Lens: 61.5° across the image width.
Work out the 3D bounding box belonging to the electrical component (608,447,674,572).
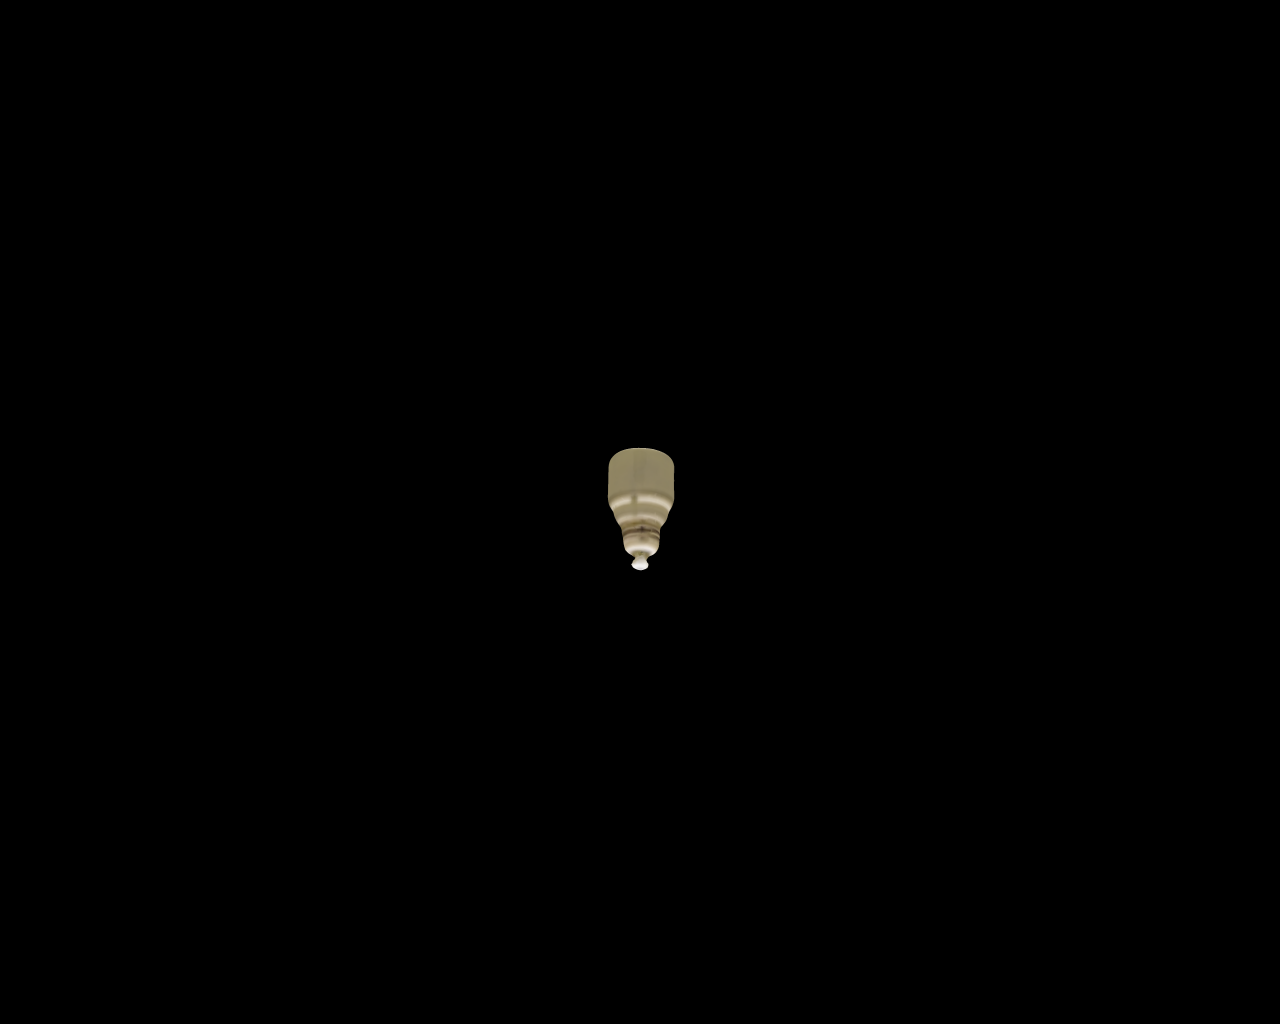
[{"bbox_3d":[0.001,-0.003,0.650,0.040,0.078,0.040,0,-22,0],"label":"electrical component"}]
